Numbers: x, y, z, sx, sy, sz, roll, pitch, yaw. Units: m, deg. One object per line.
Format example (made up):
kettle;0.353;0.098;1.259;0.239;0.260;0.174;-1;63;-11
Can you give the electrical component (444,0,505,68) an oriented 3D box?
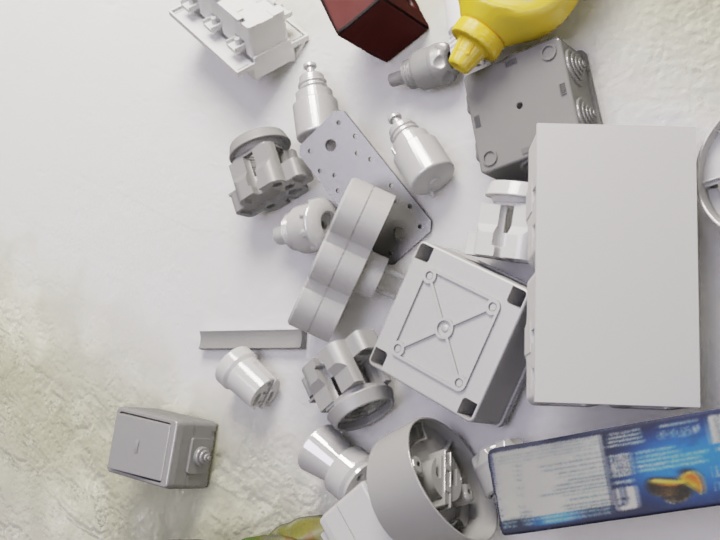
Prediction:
electrical component;0.091;-0.202;0.866;0.043;0.043;0.081;-14;74;33

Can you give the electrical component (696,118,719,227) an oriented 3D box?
electrical component;0.270;-0.065;0.701;0.099;0.064;0.099;-7;77;34

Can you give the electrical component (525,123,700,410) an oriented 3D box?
electrical component;0.169;0.000;0.733;0.105;0.060;0.186;2;81;2

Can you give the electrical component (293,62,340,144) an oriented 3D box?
electrical component;-0.040;-0.146;0.950;0.040;0.040;0.078;-18;71;32

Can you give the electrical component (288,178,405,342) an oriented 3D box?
electrical component;0.000;0.000;0.882;0.074;0.052;0.138;25;111;-1

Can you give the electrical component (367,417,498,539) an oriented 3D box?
electrical component;0.054;0.158;0.792;0.064;0.099;0.099;-27;66;35

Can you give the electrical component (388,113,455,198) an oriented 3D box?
electrical component;0.046;-0.097;0.880;0.040;0.040;0.078;-41;60;22

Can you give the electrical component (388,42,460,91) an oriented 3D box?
electrical component;0.051;-0.165;0.893;0.061;0.035;0.035;-12;74;36

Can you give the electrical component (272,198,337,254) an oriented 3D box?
electrical component;-0.049;-0.035;0.934;0.062;0.048;0.048;-11;75;40

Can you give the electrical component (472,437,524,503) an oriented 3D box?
electrical component;0.111;0.157;0.784;0.043;0.043;0.062;-34;65;26

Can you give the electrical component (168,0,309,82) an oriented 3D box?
electrical component;-0.116;-0.238;1.000;0.079;0.063;0.121;-32;55;-20

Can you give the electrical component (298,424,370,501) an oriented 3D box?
electrical component;-0.016;0.158;0.873;0.055;0.045;0.045;34;101;34

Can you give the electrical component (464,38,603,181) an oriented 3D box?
electrical component;0.132;-0.119;0.819;0.100;0.048;0.099;-19;71;31

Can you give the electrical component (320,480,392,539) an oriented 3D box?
electrical component;0.021;0.217;0.825;0.061;0.062;0.096;-44;59;21

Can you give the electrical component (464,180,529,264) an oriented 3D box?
electrical component;0.120;-0.035;0.806;0.078;0.058;0.057;8;88;37

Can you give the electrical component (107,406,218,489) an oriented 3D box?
electrical component;-0.178;0.162;0.976;0.096;0.061;0.061;6;85;36

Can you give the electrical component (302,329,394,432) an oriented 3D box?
electrical component;-0.007;0.094;0.871;0.078;0.058;0.057;-44;59;32

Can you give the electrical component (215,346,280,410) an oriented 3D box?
electrical component;-0.098;0.096;0.947;0.046;0.040;0.040;39;104;28

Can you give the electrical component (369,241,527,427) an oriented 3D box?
electrical component;0.078;0.048;0.819;0.109;0.056;0.108;27;97;36

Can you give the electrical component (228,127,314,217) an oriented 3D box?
electrical component;-0.084;-0.091;0.961;0.078;0.058;0.057;-29;69;28
